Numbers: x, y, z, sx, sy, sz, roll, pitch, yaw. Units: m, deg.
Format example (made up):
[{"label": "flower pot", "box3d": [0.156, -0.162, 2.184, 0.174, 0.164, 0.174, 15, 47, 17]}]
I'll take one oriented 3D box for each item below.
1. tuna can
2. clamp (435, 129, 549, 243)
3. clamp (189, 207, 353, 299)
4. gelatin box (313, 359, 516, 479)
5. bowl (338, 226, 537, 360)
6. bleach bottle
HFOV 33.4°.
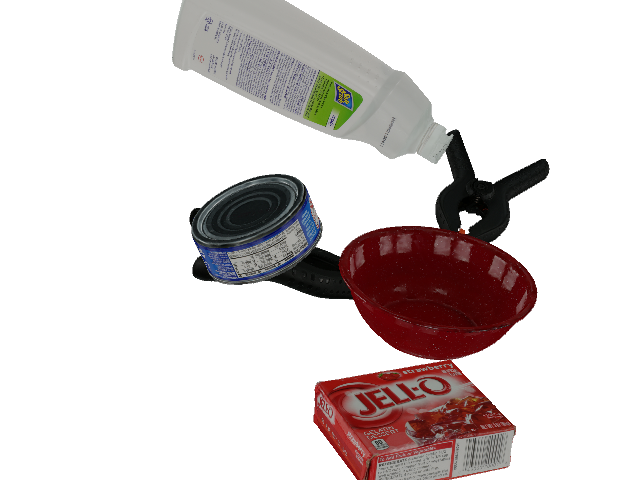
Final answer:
[{"label": "tuna can", "box3d": [-0.044, -0.009, 0.728, 0.086, 0.033, 0.086, -17, 31, 10]}, {"label": "clamp", "box3d": [0.164, -0.055, 1.156, 0.120, 0.039, 0.171, 23, 49, 21]}, {"label": "clamp", "box3d": [-0.041, 0.026, 1.105, 0.210, 0.036, 0.164, 17, 18, -6]}, {"label": "gelatin box", "box3d": [0.050, 0.100, 0.585, 0.089, 0.030, 0.073, -6, 26, -22]}, {"label": "bowl", "box3d": [0.092, 0.050, 0.873, 0.162, 0.055, 0.162, 6, 28, -3]}, {"label": "bleach bottle", "box3d": [-0.004, -0.136, 0.916, 0.251, 0.068, 0.103, 31, -36, 7]}]
